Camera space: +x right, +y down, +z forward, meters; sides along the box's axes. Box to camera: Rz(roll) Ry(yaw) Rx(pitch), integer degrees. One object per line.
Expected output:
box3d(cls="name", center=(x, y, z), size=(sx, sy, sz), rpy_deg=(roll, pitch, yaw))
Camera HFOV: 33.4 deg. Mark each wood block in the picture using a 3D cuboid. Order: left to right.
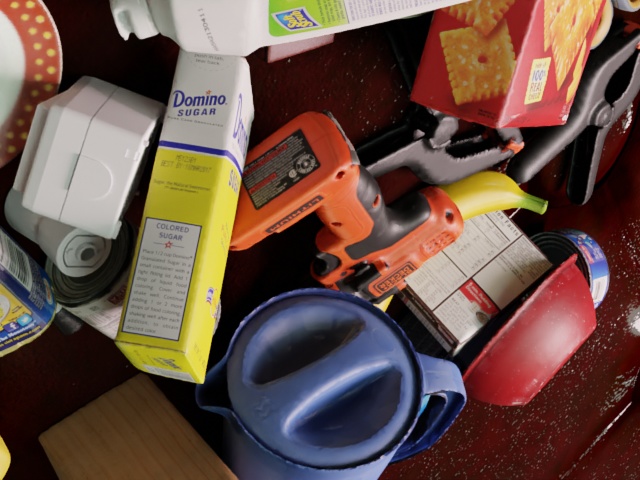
box3d(cls="wood block", center=(-0.096, 0.197, 0.725), size=(0.090, 0.206, 0.091), rpy_deg=(-31, 136, -22))

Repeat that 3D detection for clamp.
box3d(cls="clamp", center=(0.074, -0.081, 0.803), size=(0.209, 0.036, 0.165), rpy_deg=(15, 113, -46))
box3d(cls="clamp", center=(0.226, -0.110, 0.924), size=(0.120, 0.039, 0.171), rpy_deg=(-2, 118, -48))

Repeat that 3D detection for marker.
box3d(cls="marker", center=(-0.181, 0.024, 0.657), size=(0.020, 0.020, 0.121), rpy_deg=(-43, 140, -10))

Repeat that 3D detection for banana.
box3d(cls="banana", center=(0.088, -0.002, 0.853), size=(0.197, 0.070, 0.037), rpy_deg=(-34, 153, -12))

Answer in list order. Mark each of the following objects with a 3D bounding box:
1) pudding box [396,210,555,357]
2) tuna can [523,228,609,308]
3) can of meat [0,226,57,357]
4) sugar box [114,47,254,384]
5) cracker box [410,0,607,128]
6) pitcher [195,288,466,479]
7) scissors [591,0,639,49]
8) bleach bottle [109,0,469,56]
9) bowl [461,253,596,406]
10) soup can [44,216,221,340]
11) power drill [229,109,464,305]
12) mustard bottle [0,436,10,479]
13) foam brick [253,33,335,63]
box3d(cls="pudding box", center=(0.123, 0.027, 0.888), size=(0.113, 0.090, 0.039), rpy_deg=(-38, 168, -15))
box3d(cls="tuna can", center=(0.225, 0.032, 0.994), size=(0.033, 0.086, 0.086), rpy_deg=(-12, 127, -40))
box3d(cls="can of meat", center=(-0.209, 0.030, 0.591), size=(0.102, 0.057, 0.084), rpy_deg=(-26, 141, 3))
box3d(cls="sugar box", center=(-0.073, -0.013, 0.615), size=(0.093, 0.048, 0.176), rpy_deg=(93, 8, -73))
box3d(cls="cracker box", center=(0.146, -0.182, 0.693), size=(0.164, 0.072, 0.214), rpy_deg=(-12, 121, -62))
box3d(cls="pitcher", center=(-0.002, 0.151, 0.792), size=(0.144, 0.149, 0.243), rpy_deg=(-48, 165, -31))
box3d(cls="scissors", center=(0.204, -0.217, 0.835), size=(0.201, 0.016, 0.096), rpy_deg=(21, 104, -49))
box3d(cls="bleach bottle", center=(0.011, -0.156, 0.556), size=(0.251, 0.068, 0.102), rpy_deg=(-14, 143, 4))
box3d(cls="bowl", center=(0.186, 0.089, 0.915), size=(0.162, 0.055, 0.162), rpy_deg=(-44, 165, -15))
box3d(cls="soup can", center=(-0.119, 0.032, 0.684), size=(0.068, 0.069, 0.102), rpy_deg=(-49, 140, -2))
box3d(cls="power drill", center=(-0.005, 0.001, 0.745), size=(0.184, 0.057, 0.187), rpy_deg=(-37, 148, 10))
box3d(cls="mustard bottle", center=(-0.272, 0.114, 0.611), size=(0.096, 0.058, 0.191), rpy_deg=(-41, 140, -3))
box3d(cls="foam brick", center=(-0.024, -0.156, 0.640), size=(0.052, 0.051, 0.078), rpy_deg=(-21, 133, -32))
